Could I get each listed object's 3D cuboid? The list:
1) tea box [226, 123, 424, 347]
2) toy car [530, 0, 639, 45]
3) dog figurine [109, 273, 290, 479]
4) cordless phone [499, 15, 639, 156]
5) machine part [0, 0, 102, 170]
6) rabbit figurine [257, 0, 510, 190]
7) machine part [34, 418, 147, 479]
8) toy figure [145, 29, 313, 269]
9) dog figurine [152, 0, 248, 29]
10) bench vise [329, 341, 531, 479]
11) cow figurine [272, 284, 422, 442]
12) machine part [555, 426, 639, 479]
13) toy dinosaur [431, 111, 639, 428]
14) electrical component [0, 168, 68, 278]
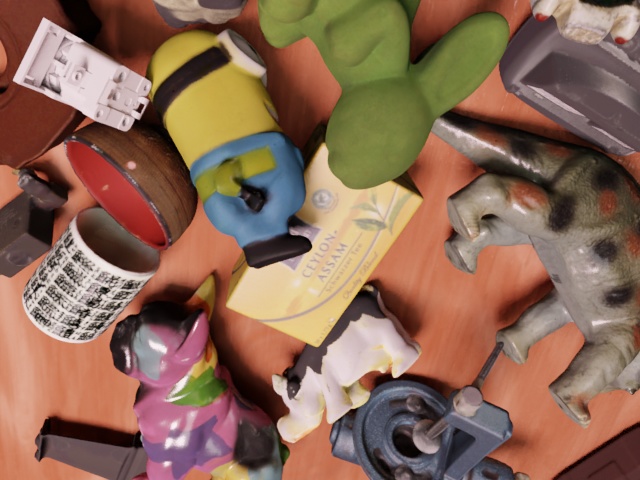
[{"bbox_3d":[-0.001,-0.001,0.469,0.098,0.068,0.169,25,113,-15],"label":"tea box"},{"bbox_3d":[0.187,-0.221,0.340,0.073,0.056,0.201,14,88,-3],"label":"toy car"},{"bbox_3d":[-0.107,0.147,0.518,0.192,0.108,0.219,13,112,-8],"label":"dog figurine"},{"bbox_3d":[0.241,-0.167,0.403,0.146,0.089,0.184,26,101,-13],"label":"cordless phone"},{"bbox_3d":[-0.254,-0.138,0.398,0.179,0.056,0.179,-1,117,-2],"label":"machine part"},{"bbox_3d":[0.038,-0.124,0.378,0.159,0.121,0.170,-12,99,-13],"label":"rabbit figurine"},{"bbox_3d":[-0.243,0.238,0.593,0.139,0.039,0.084,24,118,-15],"label":"machine part"},{"bbox_3d":[-0.063,-0.066,0.385,0.089,0.082,0.180,-15,82,-27],"label":"toy figure"},{"bbox_3d":[-0.114,-0.176,0.300,0.190,0.172,0.121,8,122,-25],"label":"dog figurine"},{"bbox_3d":[0.126,0.206,0.525,0.224,0.129,0.240,27,142,10],"label":"bench vise"},{"bbox_3d":[0.009,0.122,0.525,0.167,0.068,0.098,-39,77,13],"label":"cow figurine"},{"bbox_3d":[0.393,0.326,0.636,0.201,0.087,0.201,40,108,-18],"label":"machine part"},{"bbox_3d":[0.224,0.006,0.462,0.192,0.131,0.404,-32,106,-6],"label":"toy dinosaur"},{"bbox_3d":[-0.264,-0.014,0.455,0.102,0.078,0.045,-28,138,17],"label":"electrical component"}]
